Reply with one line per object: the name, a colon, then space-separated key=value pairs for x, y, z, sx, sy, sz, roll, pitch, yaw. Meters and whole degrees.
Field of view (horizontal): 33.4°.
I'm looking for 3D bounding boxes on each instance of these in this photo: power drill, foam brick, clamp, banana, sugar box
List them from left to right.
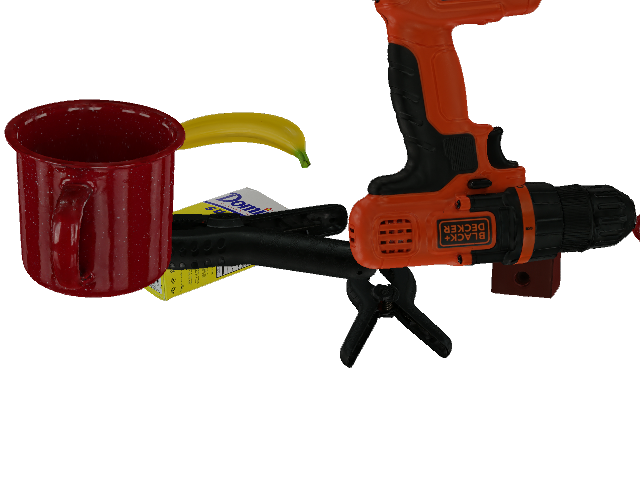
sugar box: x=-0.113 y=-0.001 z=1.085 sx=0.175 sy=0.048 sz=0.093 roll=-24 pitch=39 yaw=-36
clamp: x=-0.063 y=0.001 z=0.778 sx=0.209 sy=0.036 sz=0.165 roll=-2 pitch=12 yaw=-13
banana: x=-0.100 y=-0.130 z=1.307 sx=0.198 sy=0.037 sz=0.069 roll=7 pitch=40 yaw=15
clamp: x=0.082 y=0.072 z=1.188 sx=0.120 sy=0.171 sz=0.039 roll=5 pitch=-43 yaw=-3
power drill: x=0.105 y=-0.076 z=0.659 sx=0.184 sy=0.188 sz=0.057 roll=-5 pitch=8 yaw=-9
foam brick: x=0.177 y=0.005 z=0.909 sx=0.053 sy=0.078 sz=0.051 roll=5 pitch=15 yaw=20

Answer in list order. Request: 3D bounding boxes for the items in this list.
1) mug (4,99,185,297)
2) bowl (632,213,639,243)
mug: x=-0.121 y=-0.017 z=0.566 sx=0.093 sy=0.081 sz=0.117 roll=4 pitch=27 yaw=-3
bowl: x=0.416 y=0.015 z=1.149 sx=0.162 sy=0.055 sz=0.162 roll=-1 pitch=25 yaw=0
